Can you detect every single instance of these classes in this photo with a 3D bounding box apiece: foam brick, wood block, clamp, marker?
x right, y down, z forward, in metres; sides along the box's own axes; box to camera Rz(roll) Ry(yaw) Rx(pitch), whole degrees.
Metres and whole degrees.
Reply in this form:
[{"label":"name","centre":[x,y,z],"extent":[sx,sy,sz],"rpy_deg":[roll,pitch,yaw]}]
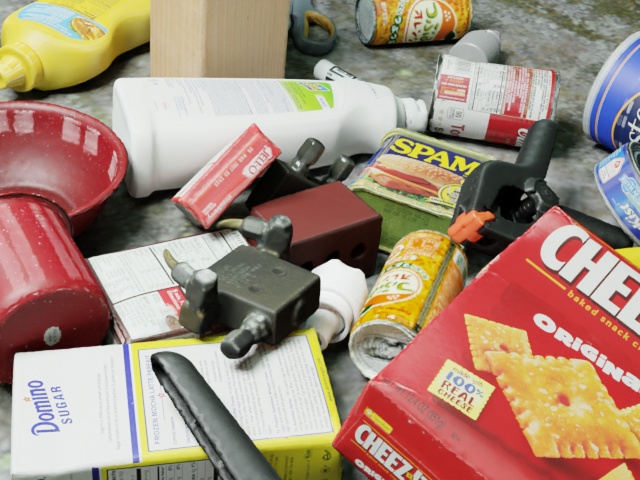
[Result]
[{"label":"foam brick","centre":[-0.005,0.001,0.734],"extent":[0.078,0.053,0.051],"rpy_deg":[-19,44,-29]},{"label":"wood block","centre":[-0.083,-0.217,0.884],"extent":[0.090,0.206,0.090],"rpy_deg":[-20,44,-30]},{"label":"clamp","centre":[-0.025,0.163,0.512],"extent":[0.210,0.036,0.164],"rpy_deg":[25,61,6]},{"label":"marker","centre":[0.043,-0.127,0.940],"extent":[0.121,0.020,0.020],"rpy_deg":[34,44,32]},{"label":"clamp","centre":[0.157,-0.018,0.755],"extent":[0.120,0.039,0.171],"rpy_deg":[49,44,11]}]

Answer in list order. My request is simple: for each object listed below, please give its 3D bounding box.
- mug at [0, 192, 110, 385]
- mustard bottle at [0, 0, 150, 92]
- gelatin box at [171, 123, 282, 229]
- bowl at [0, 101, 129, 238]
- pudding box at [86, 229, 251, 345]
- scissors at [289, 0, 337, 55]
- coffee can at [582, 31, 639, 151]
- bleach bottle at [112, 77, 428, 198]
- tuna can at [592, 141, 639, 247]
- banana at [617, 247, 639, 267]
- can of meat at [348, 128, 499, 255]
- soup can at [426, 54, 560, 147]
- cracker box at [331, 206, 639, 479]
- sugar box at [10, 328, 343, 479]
[{"label":"mug","centre":[-0.187,0.039,0.638],"extent":[0.117,0.093,0.082],"rpy_deg":[-36,53,-4]},{"label":"mustard bottle","centre":[-0.220,-0.179,0.935],"extent":[0.096,0.058,0.191],"rpy_deg":[23,39,14]},{"label":"gelatin box","centre":[-0.066,-0.043,0.740],"extent":[0.073,0.030,0.089],"rpy_deg":[-46,9,-6]},{"label":"bowl","centre":[-0.215,-0.035,0.747],"extent":[0.162,0.055,0.162],"rpy_deg":[4,37,-3]},{"label":"pudding box","centre":[-0.086,0.039,0.685],"extent":[0.113,0.039,0.090],"rpy_deg":[-12,40,-26]},{"label":"scissors","centre":[-0.036,-0.240,1.079],"extent":[0.096,0.016,0.202],"rpy_deg":[-3,38,-13]},{"label":"coffee can","centre":[0.302,-0.096,0.869],"extent":[0.102,0.103,0.140],"rpy_deg":[-27,48,-36]},{"label":"bleach bottle","centre":[-0.032,-0.088,0.843],"extent":[0.250,0.068,0.103],"rpy_deg":[-5,38,-18]},{"label":"tuna can","centre":[0.244,-0.031,0.795],"extent":[0.086,0.034,0.086],"rpy_deg":[34,34,-27]},{"label":"banana","centre":[0.212,0.037,0.739],"extent":[0.197,0.037,0.070],"rpy_deg":[-16,63,-24]},{"label":"can of meat","centre":[0.074,-0.029,0.785],"extent":[0.102,0.057,0.083],"rpy_deg":[20,41,17]},{"label":"soup can","centre":[0.145,-0.117,0.901],"extent":[0.102,0.068,0.068],"rpy_deg":[10,37,5]},{"label":"cracker box","centre":[0.136,0.091,0.592],"extent":[0.164,0.072,0.213],"rpy_deg":[39,46,15]},{"label":"sugar box","centre":[-0.081,0.100,0.599],"extent":[0.176,0.048,0.093],"rpy_deg":[-5,38,-9]}]
